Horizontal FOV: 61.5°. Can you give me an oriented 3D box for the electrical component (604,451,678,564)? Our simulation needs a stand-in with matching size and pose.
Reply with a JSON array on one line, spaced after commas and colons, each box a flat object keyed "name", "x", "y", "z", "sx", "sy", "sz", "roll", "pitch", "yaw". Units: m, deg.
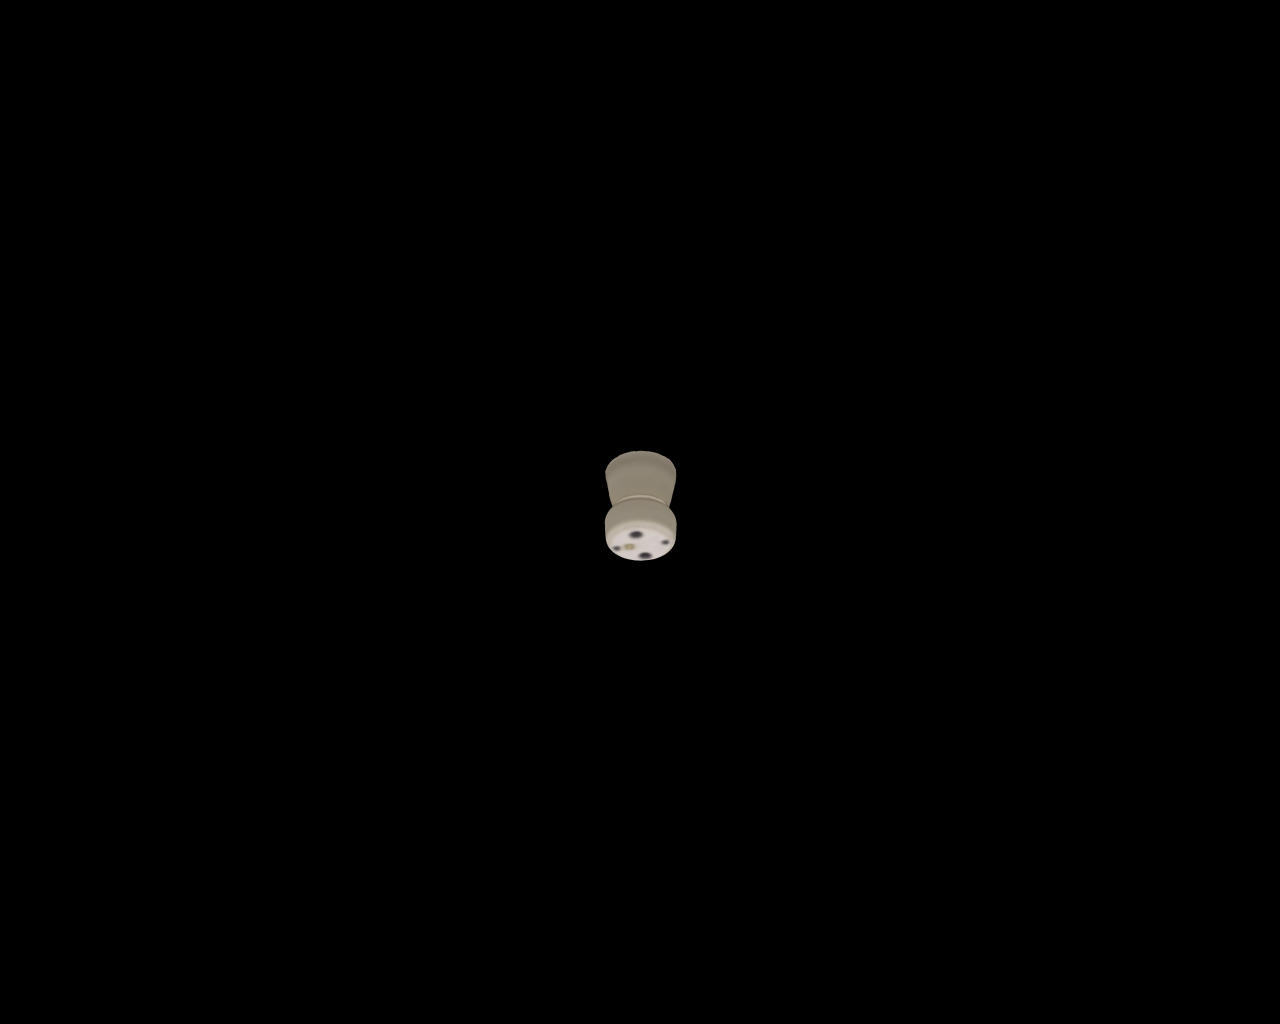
[{"name": "electrical component", "x": 0.001, "y": -0.003, "z": 0.650, "sx": 0.045, "sy": 0.055, "sz": 0.044, "roll": 0, "pitch": -35, "yaw": 0}]
